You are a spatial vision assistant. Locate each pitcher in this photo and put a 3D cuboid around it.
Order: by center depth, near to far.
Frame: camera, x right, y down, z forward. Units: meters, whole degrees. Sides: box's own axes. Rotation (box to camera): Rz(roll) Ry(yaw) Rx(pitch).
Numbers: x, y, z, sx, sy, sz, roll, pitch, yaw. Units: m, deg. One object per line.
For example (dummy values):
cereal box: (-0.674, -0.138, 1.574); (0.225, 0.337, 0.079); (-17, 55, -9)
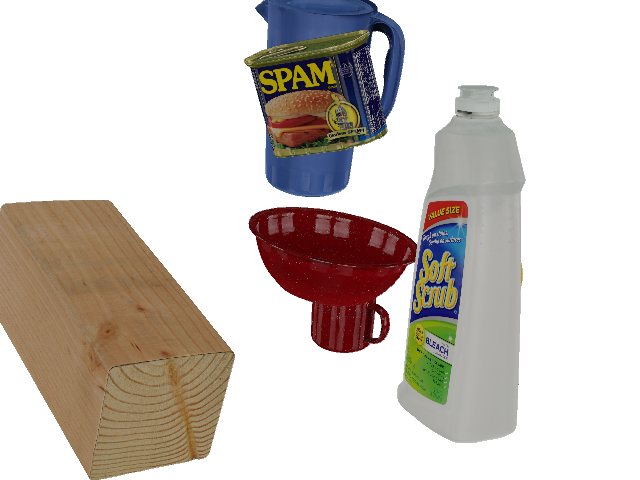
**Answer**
pitcher: (0.003, -0.180, 1.318); (0.144, 0.243, 0.149); (-9, 28, -28)

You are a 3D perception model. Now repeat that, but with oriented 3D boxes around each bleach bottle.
bleach bottle: (0.104, 0.013, 0.776); (0.068, 0.251, 0.103); (-6, 16, -23)

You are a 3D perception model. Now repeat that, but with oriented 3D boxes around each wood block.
wood block: (-0.154, 0.059, 0.749); (0.090, 0.091, 0.206); (-4, 32, -36)

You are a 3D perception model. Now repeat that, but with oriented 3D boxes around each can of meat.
can of meat: (-0.002, -0.117, 0.862); (0.102, 0.084, 0.057); (-4, 21, 30)

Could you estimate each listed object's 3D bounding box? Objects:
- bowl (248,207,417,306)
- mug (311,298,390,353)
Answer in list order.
bowl: (0.008, 0.019, 0.998); (0.162, 0.055, 0.162); (9, 18, -3)
mug: (0.040, 0.096, 1.380); (0.117, 0.081, 0.093); (19, 28, 31)
